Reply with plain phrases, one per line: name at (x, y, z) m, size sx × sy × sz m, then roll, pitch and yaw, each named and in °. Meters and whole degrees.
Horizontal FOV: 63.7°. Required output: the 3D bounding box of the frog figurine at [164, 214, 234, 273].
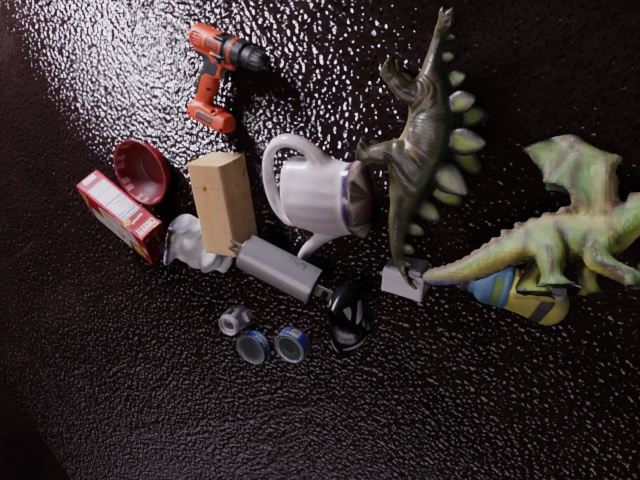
frog figurine at (-0.281, 0.010, 1.216) m, size 0.159 × 0.125 × 0.135 m, roll 9°, pitch 116°, yaw -15°

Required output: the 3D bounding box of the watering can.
watering can at (0.003, -0.051, 1.007) m, size 0.225 × 0.106 × 0.340 m, roll 9°, pitch 131°, yaw 27°

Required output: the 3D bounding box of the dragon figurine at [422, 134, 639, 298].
dragon figurine at (0.357, -0.038, 0.782) m, size 0.410 × 0.121 × 0.245 m, roll 1°, pitch 79°, yaw 27°
